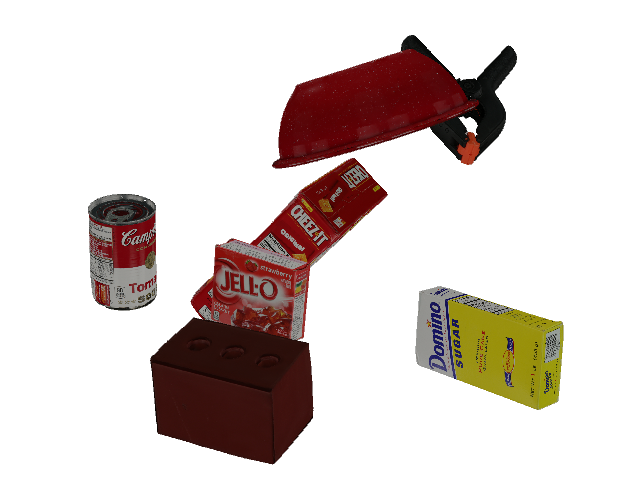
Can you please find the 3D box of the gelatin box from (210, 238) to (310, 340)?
[{"bbox_3d":[-0.055,0.046,0.950,0.089,0.073,0.030,17,23,28],"label":"gelatin box"}]

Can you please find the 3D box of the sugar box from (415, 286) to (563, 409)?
[{"bbox_3d":[0.184,0.117,1.191,0.177,0.093,0.048,14,18,43],"label":"sugar box"}]

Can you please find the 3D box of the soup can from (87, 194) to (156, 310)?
[{"bbox_3d":[-0.202,0.012,1.094,0.068,0.102,0.068,3,26,-1],"label":"soup can"}]

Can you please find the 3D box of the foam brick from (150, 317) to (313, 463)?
[{"bbox_3d":[-0.049,0.084,0.606,0.078,0.051,0.052,10,27,21],"label":"foam brick"}]

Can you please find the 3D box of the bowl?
[{"bbox_3d":[0.033,-0.104,0.798,0.162,0.055,0.162,-17,8,2],"label":"bowl"}]

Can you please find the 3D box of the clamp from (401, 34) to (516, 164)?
[{"bbox_3d":[0.133,-0.147,1.065,0.120,0.039,0.171,8,46,6],"label":"clamp"}]

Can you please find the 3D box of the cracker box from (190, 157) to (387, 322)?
[{"bbox_3d":[-0.038,0.008,1.259,0.214,0.072,0.164,-43,-1,29],"label":"cracker box"}]
